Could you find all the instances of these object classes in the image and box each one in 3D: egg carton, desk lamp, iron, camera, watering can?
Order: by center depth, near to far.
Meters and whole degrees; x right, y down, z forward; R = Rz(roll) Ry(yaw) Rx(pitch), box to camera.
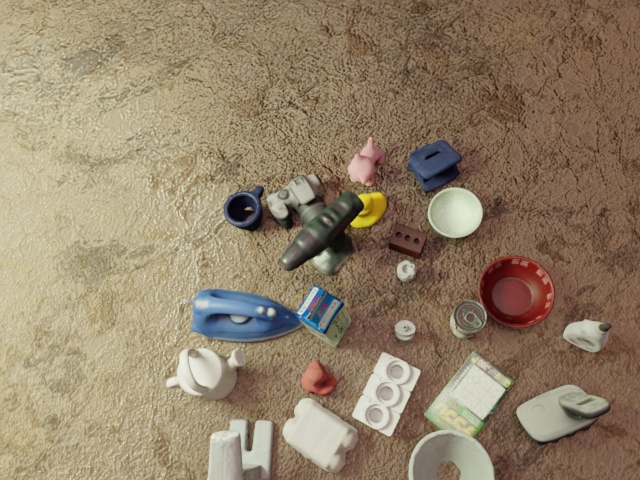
[{"bbox_3d":[-0.170,0.459,1.133,0.117,0.214,0.203,-1,71,8],"label":"desk lamp"},{"bbox_3d":[0.000,0.411,1.204,0.150,0.069,0.107,29,77,16],"label":"egg carton"},{"bbox_3d":[-0.243,0.277,1.216,0.173,0.194,0.100,-40,71,-7],"label":"watering can"},{"bbox_3d":[-0.170,0.161,1.274,0.258,0.141,0.118,3,72,9],"label":"iron"},{"bbox_3d":[-0.038,-0.074,1.359,0.143,0.101,0.136,-31,70,-3],"label":"camera"}]

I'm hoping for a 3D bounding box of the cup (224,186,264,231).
[{"bbox_3d":[-0.168,-0.071,1.378,0.091,0.095,0.118,33,79,17],"label":"cup"}]

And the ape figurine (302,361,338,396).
[{"bbox_3d":[-0.006,0.297,1.232,0.076,0.092,0.078,-13,70,3],"label":"ape figurine"}]

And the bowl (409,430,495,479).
[{"bbox_3d":[0.260,0.468,1.147,0.167,0.075,0.167,-2,71,7],"label":"bowl"}]

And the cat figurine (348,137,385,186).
[{"bbox_3d":[0.107,-0.185,1.369,0.067,0.118,0.128,18,74,13],"label":"cat figurine"}]

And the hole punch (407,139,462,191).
[{"bbox_3d":[0.270,-0.186,1.361,0.108,0.091,0.101,-29,70,-3],"label":"hole punch"}]

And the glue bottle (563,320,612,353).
[{"bbox_3d":[0.549,0.187,1.152,0.078,0.173,0.037,23,76,15],"label":"glue bottle"}]

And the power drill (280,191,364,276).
[{"bbox_3d":[0.012,0.005,1.268,0.075,0.208,0.230,38,80,18],"label":"power drill"}]

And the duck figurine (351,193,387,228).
[{"bbox_3d":[0.109,-0.081,1.350,0.104,0.086,0.077,-34,70,-4],"label":"duck figurine"}]

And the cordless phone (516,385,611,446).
[{"bbox_3d":[0.470,0.336,1.105,0.147,0.185,0.094,-26,70,-1],"label":"cordless phone"}]
